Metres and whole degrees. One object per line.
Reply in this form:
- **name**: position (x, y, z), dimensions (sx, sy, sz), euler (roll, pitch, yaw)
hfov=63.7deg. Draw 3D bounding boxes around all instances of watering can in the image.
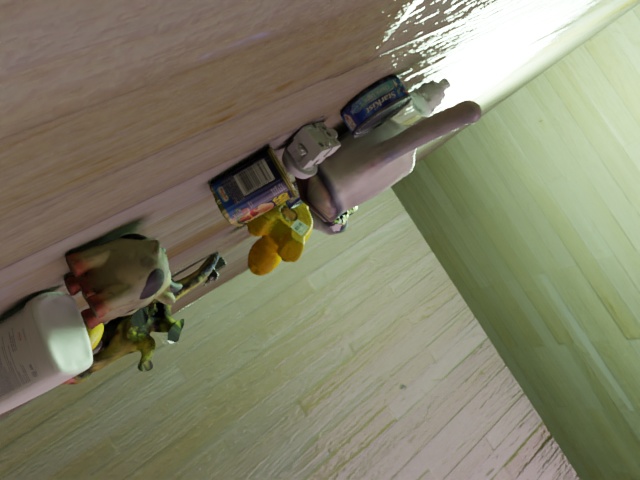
- **watering can**: position (0.074, -0.116, 0.732), dimensions (0.225, 0.103, 0.348), euler (-32, -173, -6)

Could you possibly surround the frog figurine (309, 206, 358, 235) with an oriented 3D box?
- **frog figurine**: position (0.004, -0.067, 1.326), dimensions (0.137, 0.124, 0.158), euler (8, 165, -31)

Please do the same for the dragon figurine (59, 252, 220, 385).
- **dragon figurine**: position (-0.408, 0.172, 1.155), dimensions (0.241, 0.120, 0.419), euler (-10, -152, 36)
